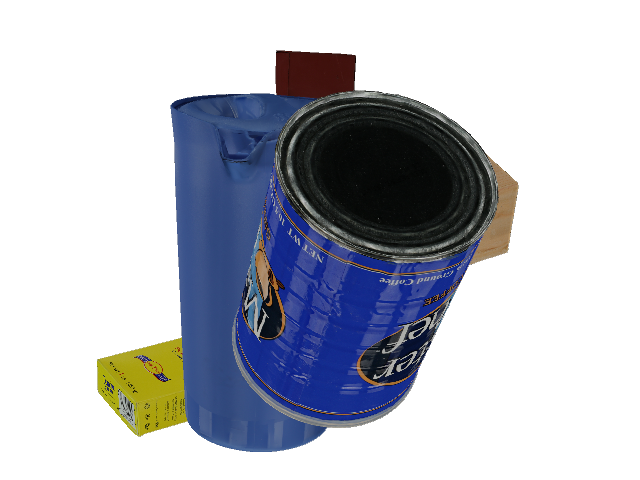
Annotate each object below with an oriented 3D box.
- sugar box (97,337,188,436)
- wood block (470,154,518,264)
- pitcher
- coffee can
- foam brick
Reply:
[{"bbox_3d":[-0.123,0.134,1.066,0.175,0.048,0.093,-15,32,-31],"label":"sugar box"},{"bbox_3d":[0.075,-0.017,1.031,0.205,0.090,0.091,-17,42,-21],"label":"wood block"},{"bbox_3d":[-0.037,0.017,0.764,0.149,0.243,0.145,-8,20,-34],"label":"pitcher"},{"bbox_3d":[0.017,0.013,0.523,0.102,0.103,0.140,0,-39,-15],"label":"coffee can"},{"bbox_3d":[-0.006,-0.179,1.161,0.078,0.051,0.053,0,11,-17],"label":"foam brick"}]
